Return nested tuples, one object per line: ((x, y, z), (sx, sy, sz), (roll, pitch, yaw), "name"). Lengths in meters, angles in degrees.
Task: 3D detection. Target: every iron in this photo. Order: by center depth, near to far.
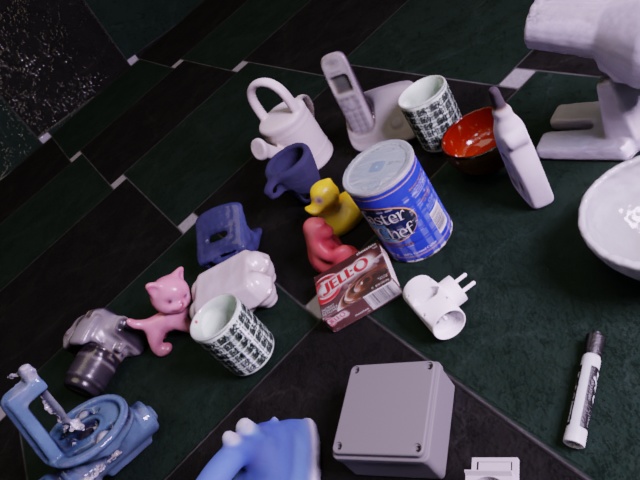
((-0.087, 0.276, 0.587), (0.118, 0.142, 0.258), (-6, 46, 36), "iron")

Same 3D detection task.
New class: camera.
((-0.390, 0.192, 0.975), (0.142, 0.101, 0.137), (-8, 45, 35), "camera")

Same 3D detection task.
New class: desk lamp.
((0.342, -0.201, 0.683), (0.202, 0.214, 0.118), (7, 55, 45), "desk lamp")

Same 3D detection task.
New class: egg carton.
((-0.138, 0.083, 0.907), (0.150, 0.070, 0.107), (-28, 37, 13), "egg carton")

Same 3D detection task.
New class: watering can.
((-0.065, -0.214, 1.065), (0.100, 0.195, 0.173), (-18, 40, 25), "watering can")

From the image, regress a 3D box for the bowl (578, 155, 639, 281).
((0.357, -0.013, 0.582), (0.167, 0.075, 0.167), (-23, 38, 20), "bowl")

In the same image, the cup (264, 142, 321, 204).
((-0.043, -0.099, 1.004), (0.091, 0.095, 0.118), (7, 55, 45), "cup")

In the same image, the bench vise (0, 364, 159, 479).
((-0.335, 0.271, 0.737), (0.121, 0.220, 0.207), (-7, 46, 36), "bench vise")

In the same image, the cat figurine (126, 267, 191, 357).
((-0.254, 0.110, 0.935), (0.128, 0.118, 0.067), (-39, 36, -1), "cat figurine")

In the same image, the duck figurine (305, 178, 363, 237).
((0.022, -0.063, 0.916), (0.104, 0.086, 0.077), (-41, 36, -4), "duck figurine")

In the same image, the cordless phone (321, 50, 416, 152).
((0.090, -0.247, 0.976), (0.147, 0.186, 0.094), (-11, 43, 32), "cordless phone")

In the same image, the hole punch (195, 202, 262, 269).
((-0.165, 0.000, 1.003), (0.108, 0.091, 0.101), (-20, 39, 23), "hole punch")

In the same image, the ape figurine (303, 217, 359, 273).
((0.008, 0.003, 0.850), (0.076, 0.092, 0.077), (-28, 37, 13), "ape figurine")

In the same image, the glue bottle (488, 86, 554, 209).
((0.243, -0.120, 0.713), (0.037, 0.174, 0.078), (-29, 37, 13), "glue bottle")
